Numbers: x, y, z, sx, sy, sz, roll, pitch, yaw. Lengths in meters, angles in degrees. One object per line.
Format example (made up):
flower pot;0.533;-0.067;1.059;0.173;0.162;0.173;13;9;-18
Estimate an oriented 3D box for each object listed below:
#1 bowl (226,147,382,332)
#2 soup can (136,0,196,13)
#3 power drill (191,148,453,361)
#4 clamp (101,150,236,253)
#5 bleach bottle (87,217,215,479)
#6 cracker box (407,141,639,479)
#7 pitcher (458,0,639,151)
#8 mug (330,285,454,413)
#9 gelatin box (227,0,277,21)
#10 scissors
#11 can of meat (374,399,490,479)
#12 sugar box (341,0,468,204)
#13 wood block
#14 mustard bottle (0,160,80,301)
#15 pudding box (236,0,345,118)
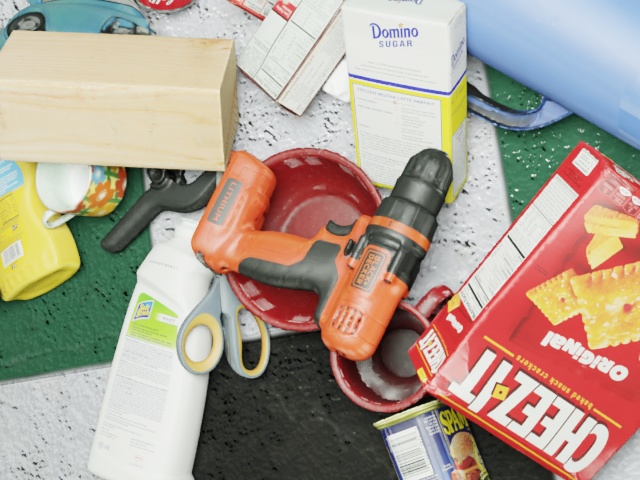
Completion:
bowl;-0.006;0.001;0.951;0.162;0.055;0.162;-2;84;23
soup can;-0.148;-0.274;1.002;0.068;0.102;0.068;1;56;-2
power drill;0.000;-0.012;0.876;0.188;0.057;0.184;20;76;28
clamp;-0.152;-0.050;1.030;0.172;0.039;0.120;-3;90;30
bleach bottle;-0.141;0.105;0.998;0.103;0.068;0.251;13;88;23
cracker box;0.197;0.061;0.801;0.164;0.072;0.214;34;104;-16
pitcher;0.189;-0.166;0.850;0.243;0.149;0.145;37;72;19
mug;0.073;0.086;0.895;0.093;0.081;0.117;37;100;22
gelatin box;-0.046;-0.249;0.981;0.030;0.073;0.089;35;100;23
scissors;-0.101;0.034;0.968;0.096;0.016;0.202;-18;94;-23
can of meat;0.094;0.175;0.868;0.057;0.102;0.084;-24;78;20
sugar box;0.072;-0.118;0.876;0.093;0.048;0.176;16;134;23
wood block;-0.183;-0.126;0.964;0.206;0.090;0.090;3;130;4
mustard bottle;-0.309;-0.041;1.084;0.096;0.058;0.192;-30;74;33
pudding box;-0.017;-0.179;0.965;0.113;0.039;0.090;-55;43;12
